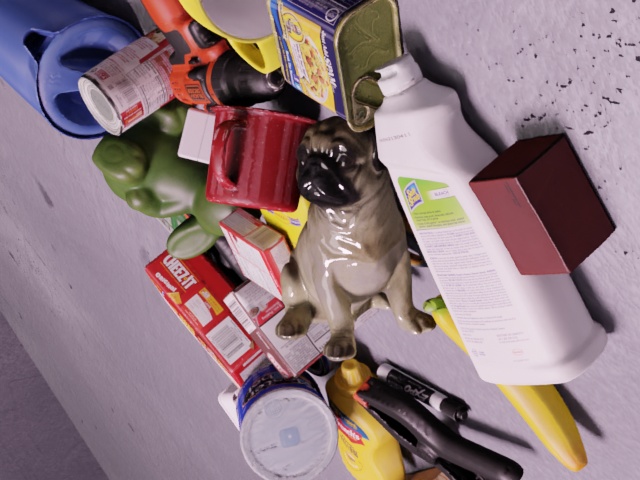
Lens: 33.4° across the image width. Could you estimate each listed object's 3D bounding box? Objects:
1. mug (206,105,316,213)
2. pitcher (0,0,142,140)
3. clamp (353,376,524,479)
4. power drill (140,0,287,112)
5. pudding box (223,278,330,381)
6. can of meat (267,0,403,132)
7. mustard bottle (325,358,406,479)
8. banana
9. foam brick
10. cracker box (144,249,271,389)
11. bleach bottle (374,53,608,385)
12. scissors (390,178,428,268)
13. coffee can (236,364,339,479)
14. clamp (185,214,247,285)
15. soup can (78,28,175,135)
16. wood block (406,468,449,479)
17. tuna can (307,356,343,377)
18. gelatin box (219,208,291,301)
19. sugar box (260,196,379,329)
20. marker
[{"bbox_3d":[-0.058,-0.069,0.909,0.093,0.081,0.117,8,180,22],"label":"mug"},{"bbox_3d":[-0.293,-0.208,1.177,0.243,0.144,0.149,35,140,42],"label":"pitcher"},{"bbox_3d":[0.121,0.203,1.067,0.210,0.036,0.164,38,159,20],"label":"clamp"},{"bbox_3d":[-0.114,-0.198,0.929,0.185,0.057,0.187,10,132,58],"label":"power drill"},{"bbox_3d":[-0.032,0.077,1.128,0.113,0.090,0.039,53,156,0],"label":"pudding box"},{"bbox_3d":[0.011,-0.142,0.779,0.084,0.057,0.102,36,152,37],"label":"can of meat"},{"bbox_3d":[0.047,0.198,1.193,0.096,0.058,0.191,43,156,40],"label":"mustard bottle"},{"bbox_3d":[0.149,0.106,0.871,0.197,0.069,0.037,45,123,-12],"label":"banana"},{"bbox_3d":[0.147,-0.022,0.705,0.078,0.051,0.053,58,155,-15],"label":"foam brick"},{"bbox_3d":[-0.121,0.100,1.299,0.164,0.072,0.213,47,170,15],"label":"cracker box"},{"bbox_3d":[0.111,-0.017,0.766,0.103,0.068,0.251,-10,111,50],"label":"bleach bottle"},{"bbox_3d":[0.108,0.010,0.867,0.202,0.016,0.096,29,148,42],"label":"scissors"},{"bbox_3d":[-0.039,0.198,1.168,0.103,0.103,0.140,55,177,-7],"label":"coffee can"},{"bbox_3d":[-0.097,0.028,1.245,0.171,0.039,0.120,51,159,11],"label":"clamp"},{"bbox_3d":[-0.176,-0.157,1.044,0.069,0.102,0.068,41,155,24],"label":"soup can"},{"bbox_3d":[0.111,0.326,1.218,0.090,0.090,0.206,51,157,4],"label":"wood block"},{"bbox_3d":[-0.010,0.113,1.208,0.086,0.033,0.086,42,155,25],"label":"tuna can"},{"bbox_3d":[-0.055,0.015,1.050,0.089,0.030,0.073,31,152,50],"label":"gelatin box"},{"bbox_3d":[-0.007,0.001,1.030,0.093,0.048,0.176,27,145,46],"label":"sugar box"},{"bbox_3d":[0.103,0.154,1.077,0.121,0.020,0.020,24,144,48],"label":"marker"}]
